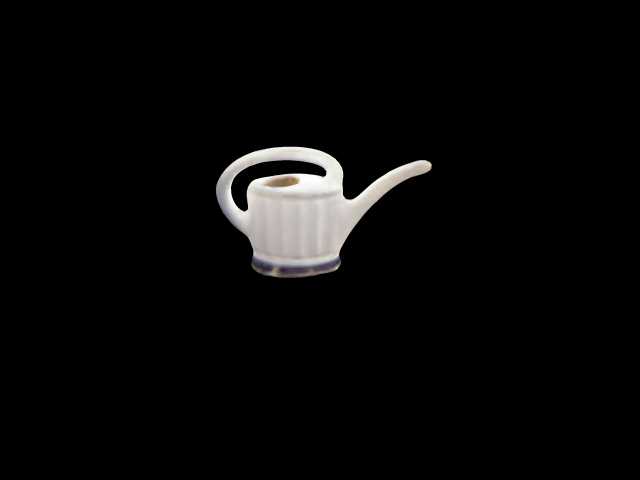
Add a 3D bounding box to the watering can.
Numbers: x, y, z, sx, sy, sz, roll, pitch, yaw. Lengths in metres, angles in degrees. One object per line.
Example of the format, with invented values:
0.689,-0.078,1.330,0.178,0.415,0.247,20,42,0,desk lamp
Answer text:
0.003,-0.043,0.850,0.347,0.220,0.106,2,24,3,watering can
